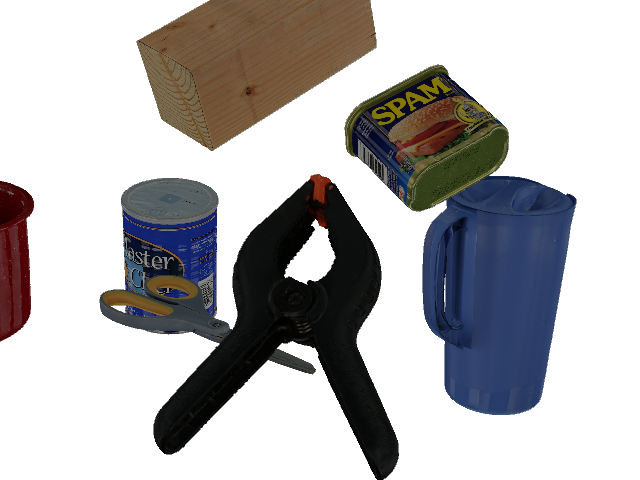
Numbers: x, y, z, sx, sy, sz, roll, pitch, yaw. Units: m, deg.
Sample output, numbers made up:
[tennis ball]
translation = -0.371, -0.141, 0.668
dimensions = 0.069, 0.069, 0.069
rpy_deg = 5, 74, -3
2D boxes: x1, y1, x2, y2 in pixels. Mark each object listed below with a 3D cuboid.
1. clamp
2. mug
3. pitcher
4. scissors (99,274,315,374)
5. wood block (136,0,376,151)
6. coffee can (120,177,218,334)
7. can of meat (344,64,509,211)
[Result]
[clamp]
translation = -0.003, 0.045, 0.550
dimensions = 0.120, 0.171, 0.039
rpy_deg = 15, -28, 9
[mug]
translation = -0.234, 0.018, 0.660
dimensions = 0.117, 0.081, 0.093
rpy_deg = -17, 32, -37
[pitcher]
translation = 0.185, 0.061, 1.138
dimensions = 0.149, 0.243, 0.145
rpy_deg = 5, 20, 9
[scissors]
translation = -0.085, 0.065, 0.889
dimensions = 0.202, 0.016, 0.096
rpy_deg = 12, 25, 15
[wood block]
translation = -0.055, -0.185, 1.007
dimensions = 0.205, 0.091, 0.090
rpy_deg = -35, 46, -24
[coffee can]
translation = -0.163, 0.016, 1.162
dimensions = 0.103, 0.140, 0.103
rpy_deg = 3, 27, -1
[can of meat]
translation = 0.084, -0.079, 0.835
dimensions = 0.102, 0.084, 0.057
rpy_deg = -29, -35, -18
